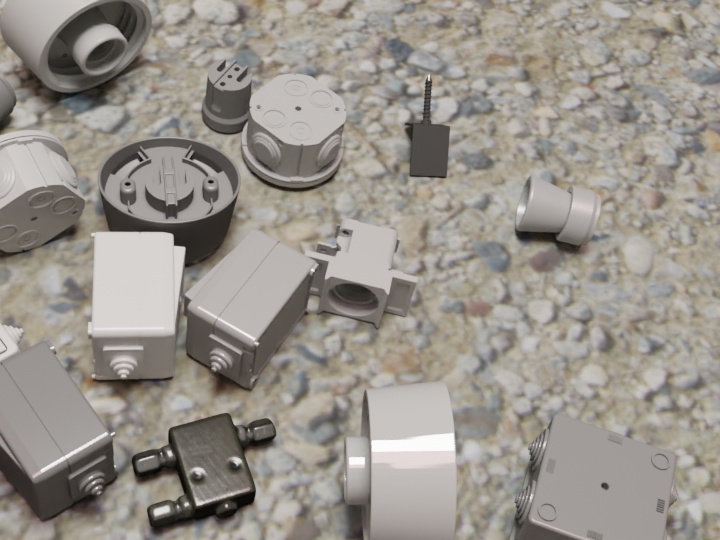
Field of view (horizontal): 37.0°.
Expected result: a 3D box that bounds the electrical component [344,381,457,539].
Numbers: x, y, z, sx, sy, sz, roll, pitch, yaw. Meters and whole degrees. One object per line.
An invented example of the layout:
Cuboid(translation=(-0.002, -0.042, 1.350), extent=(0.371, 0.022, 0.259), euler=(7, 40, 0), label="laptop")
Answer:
Cuboid(translation=(0.021, 0.121, 0.652), extent=(0.060, 0.108, 0.108), euler=(0, 55, -3), label="electrical component")

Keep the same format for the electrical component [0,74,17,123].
Cuboid(translation=(-0.289, -0.120, 0.798), extent=(0.045, 0.045, 0.055), euler=(29, 55, 9), label="electrical component")

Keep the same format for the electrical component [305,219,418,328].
Cuboid(translation=(0.000, 0.000, 0.771), extent=(0.081, 0.042, 0.063), euler=(14, 52, -1), label="electrical component")

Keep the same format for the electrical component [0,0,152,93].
Cuboid(translation=(-0.211, -0.183, 0.822), extent=(0.108, 0.108, 0.060), euler=(-30, 72, -28), label="electrical component")

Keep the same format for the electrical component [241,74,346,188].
Cuboid(translation=(-0.050, -0.107, 0.831), extent=(0.080, 0.051, 0.080), euler=(5, 54, -7), label="electrical component")

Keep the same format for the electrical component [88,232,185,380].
Cuboid(translation=(-0.146, 0.029, 0.709), extent=(0.061, 0.061, 0.096), euler=(0, 55, -11), label="electrical component")

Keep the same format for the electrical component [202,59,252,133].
Cuboid(translation=(-0.103, -0.137, 0.845), extent=(0.040, 0.046, 0.040), euler=(5, 54, -7), label="electrical component")

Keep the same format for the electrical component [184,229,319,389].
Cuboid(translation=(-0.080, 0.028, 0.723), extent=(0.061, 0.061, 0.096), euler=(29, 55, 10), label="electrical component")

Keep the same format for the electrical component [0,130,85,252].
Cuboid(translation=(-0.234, -0.054, 0.741), extent=(0.080, 0.080, 0.051), euler=(-22, 67, -24), label="electrical component")

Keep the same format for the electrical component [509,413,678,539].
Cuboid(translation=(0.151, 0.149, 0.691), extent=(0.100, 0.048, 0.099), euler=(19, 52, 6), label="electrical component")

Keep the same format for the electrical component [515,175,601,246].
Cuboid(translation=(0.153, -0.045, 0.831), extent=(0.055, 0.045, 0.045), euler=(14, 54, -1), label="electrical component")

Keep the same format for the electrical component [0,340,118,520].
Cuboid(translation=(-0.190, 0.103, 0.648), extent=(0.061, 0.061, 0.096), euler=(-30, 65, -27), label="electrical component")

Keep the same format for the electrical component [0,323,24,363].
Cuboid(translation=(-0.255, 0.056, 0.670), extent=(0.096, 0.061, 0.061), euler=(-31, 66, -28), label="electrical component")

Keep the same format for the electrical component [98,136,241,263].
Cuboid(translation=(-0.136, -0.054, 0.768), extent=(0.099, 0.064, 0.099), euler=(5, 54, -7), label="electrical component")
